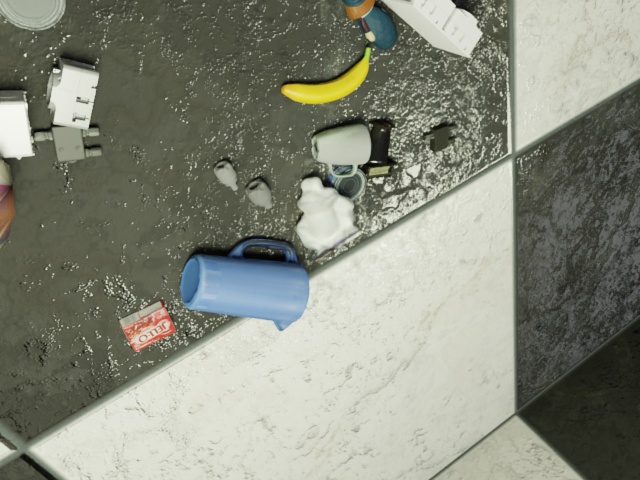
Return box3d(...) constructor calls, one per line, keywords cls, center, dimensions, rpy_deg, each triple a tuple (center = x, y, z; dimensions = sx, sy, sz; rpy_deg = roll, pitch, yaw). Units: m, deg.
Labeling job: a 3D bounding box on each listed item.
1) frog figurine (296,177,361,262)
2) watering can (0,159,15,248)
box3d(cls="frog figurine", center=(0.003, -0.055, 1.091), dimensions=(0.136, 0.160, 0.124), rpy_deg=(-32, 178, 26))
box3d(cls="watering can", center=(-0.520, -0.088, 0.660), dimensions=(0.224, 0.106, 0.340), rpy_deg=(9, 135, -21))
